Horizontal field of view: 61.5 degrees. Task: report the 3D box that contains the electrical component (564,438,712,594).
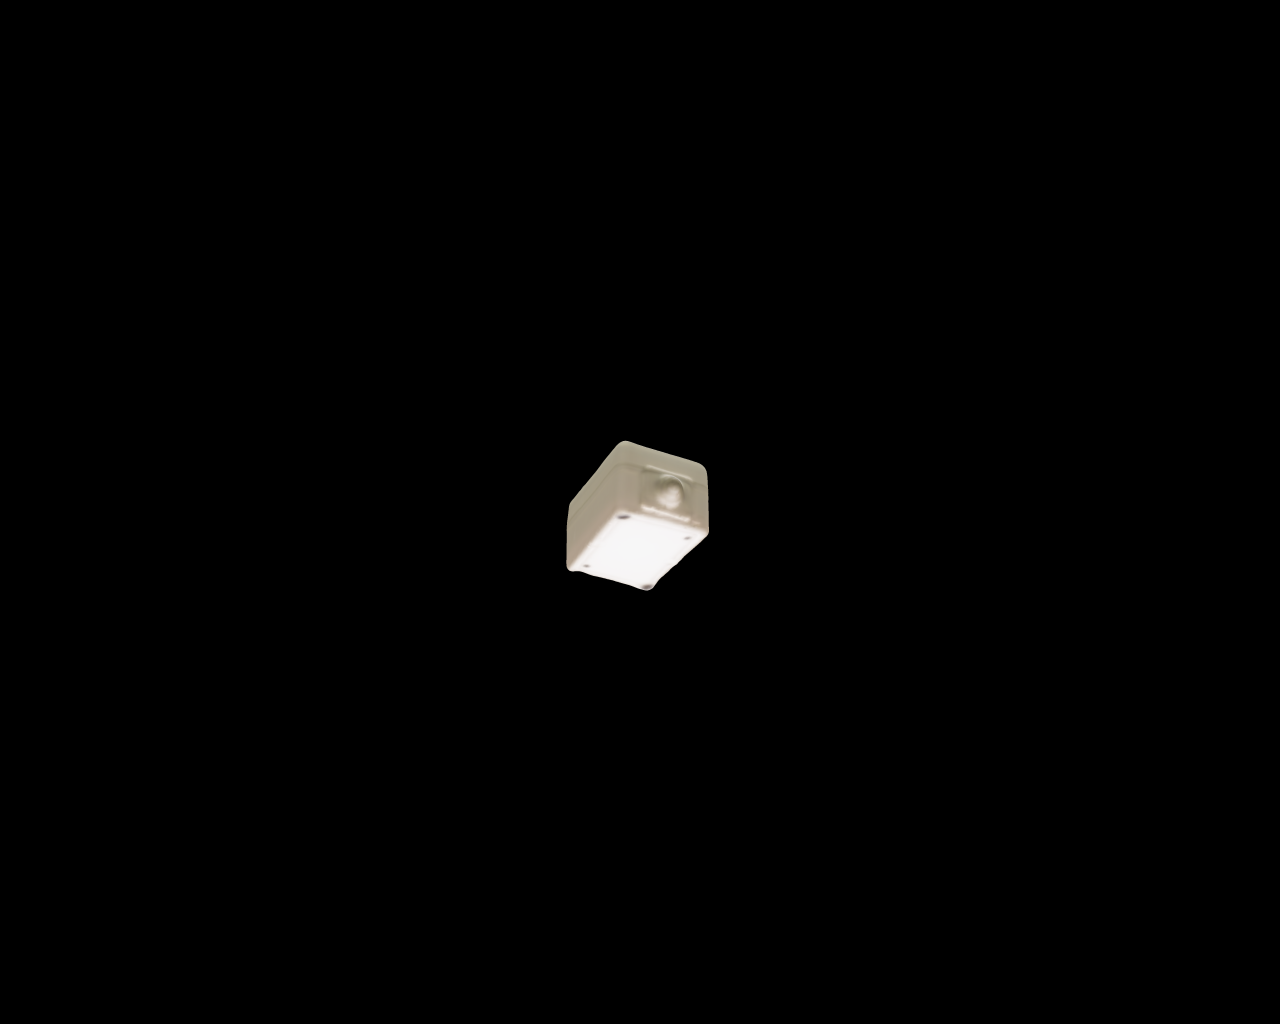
[{"bbox_3d":[0.001,-0.003,0.650,0.062,0.061,0.096,16,-37,-22],"label":"electrical component"}]
